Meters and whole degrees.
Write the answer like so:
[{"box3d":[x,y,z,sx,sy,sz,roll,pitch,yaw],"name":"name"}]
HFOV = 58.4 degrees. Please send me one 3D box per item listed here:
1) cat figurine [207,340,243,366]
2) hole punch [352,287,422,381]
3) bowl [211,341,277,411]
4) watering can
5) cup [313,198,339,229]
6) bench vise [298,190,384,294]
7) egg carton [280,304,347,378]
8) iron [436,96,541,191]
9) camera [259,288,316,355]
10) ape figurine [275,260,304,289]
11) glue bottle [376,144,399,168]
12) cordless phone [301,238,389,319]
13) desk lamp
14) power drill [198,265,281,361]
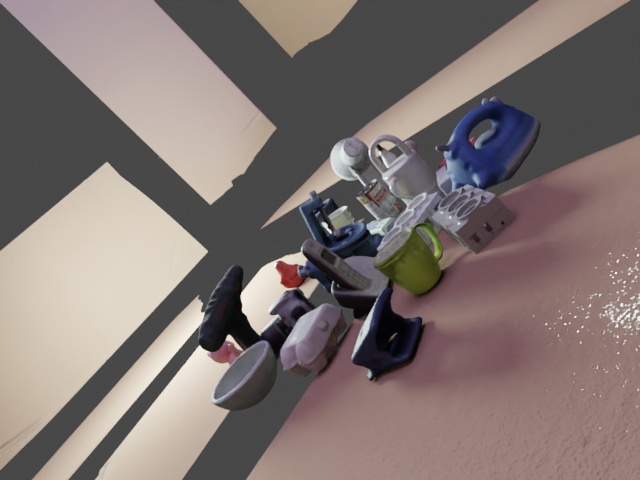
[{"box3d":[-0.225,0.279,1.407,0.067,0.118,0.127,-51,14,-28],"name":"cat figurine"},{"box3d":[0.089,0.144,0.885,0.101,0.091,0.109,-35,15,38],"name":"hole punch"},{"box3d":[-0.143,0.295,1.189,0.167,0.075,0.167,-42,12,12],"name":"bowl"},{"box3d":[0.194,-0.167,1.335,0.101,0.194,0.173,-39,13,22],"name":"watering can"},{"box3d":[0.028,-0.067,1.789,0.092,0.095,0.117,-48,13,-14],"name":"cup"},{"box3d":[0.012,0.008,1.287,0.207,0.220,0.121,-43,12,7],"name":"bench vise"},{"box3d":[-0.012,0.192,1.108,0.107,0.069,0.150,-33,16,42],"name":"egg carton"},{"box3d":[0.331,-0.204,1.130,0.259,0.141,0.118,-50,13,-25],"name":"iron"},{"box3d":[-0.078,0.181,1.293,0.137,0.101,0.143,-44,12,1],"name":"camera"},{"box3d":[-0.093,0.093,1.655,0.078,0.092,0.076,-45,12,-3],"name":"ape figurine"},{"box3d":[0.194,-0.185,1.448,0.037,0.173,0.078,-40,13,21],"name":"glue bottle"},{"box3d":[0.048,0.047,1.119,0.094,0.185,0.147,-39,14,25],"name":"cordless phone"},{"box3d":[0.131,-0.200,1.609,0.118,0.214,0.203,-45,12,-4],"name":"desk lamp"},{"box3d":[-0.175,0.192,1.318,0.075,0.208,0.230,-35,15,36],"name":"power drill"}]
